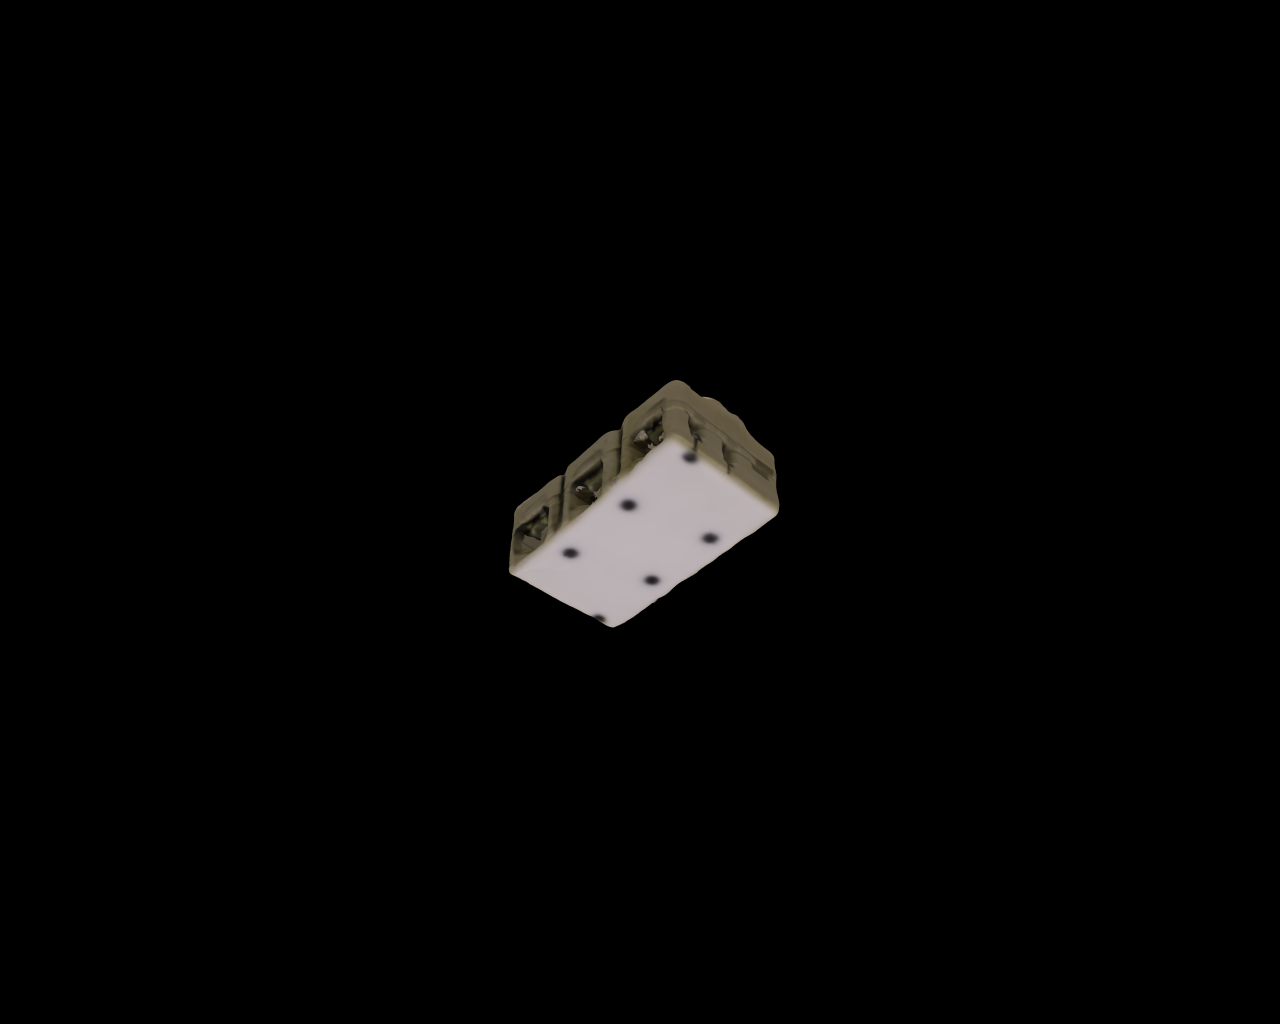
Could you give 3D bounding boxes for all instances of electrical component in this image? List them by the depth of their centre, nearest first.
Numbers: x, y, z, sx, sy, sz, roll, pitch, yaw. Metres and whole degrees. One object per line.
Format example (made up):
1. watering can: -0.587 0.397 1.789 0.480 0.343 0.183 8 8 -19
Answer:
1. electrical component: 0.001 -0.003 0.650 0.089 0.062 0.150 33 -54 -29
